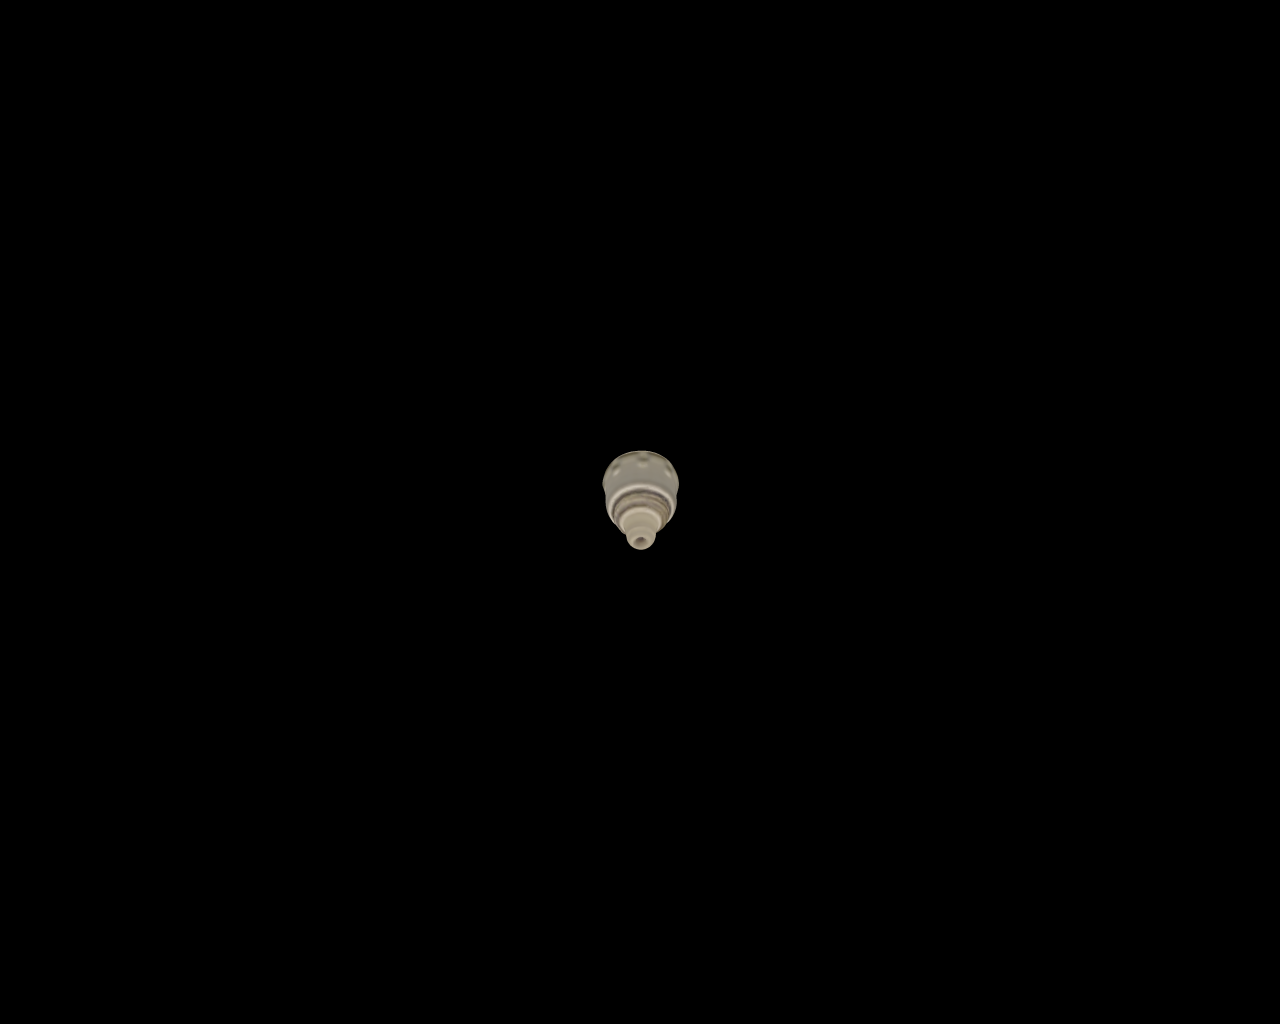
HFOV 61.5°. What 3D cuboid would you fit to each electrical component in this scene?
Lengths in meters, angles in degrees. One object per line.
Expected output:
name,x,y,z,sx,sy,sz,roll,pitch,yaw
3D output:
electrical component,0.001,-0.003,0.650,0.048,0.048,0.062,0,44,0
